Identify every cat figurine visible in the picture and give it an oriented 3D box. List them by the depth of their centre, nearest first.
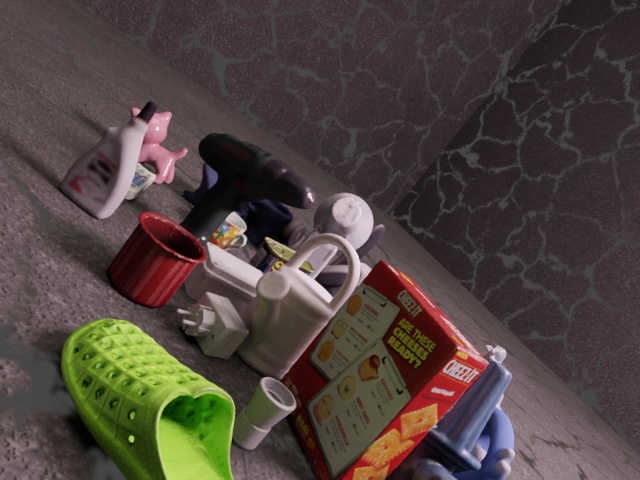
[{"bbox_3d":[-0.309,-0.186,1.077,0.128,0.117,0.067,39,11,-1],"label":"cat figurine"}]

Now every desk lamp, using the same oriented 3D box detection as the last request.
[{"bbox_3d":[0.010,0.004,1.097,0.118,0.213,0.203,39,11,4],"label":"desk lamp"}]

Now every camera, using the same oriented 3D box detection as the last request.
[{"bbox_3d":[-0.098,-0.058,1.291,0.136,0.100,0.143,42,12,17],"label":"camera"}]

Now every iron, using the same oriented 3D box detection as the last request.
[{"bbox_3d":[0.213,0.297,0.770,0.118,0.141,0.258,39,11,3],"label":"iron"}]

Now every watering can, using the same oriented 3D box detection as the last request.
[{"bbox_3d":[-0.026,0.078,0.737,0.101,0.194,0.173,40,11,4],"label":"watering can"}]

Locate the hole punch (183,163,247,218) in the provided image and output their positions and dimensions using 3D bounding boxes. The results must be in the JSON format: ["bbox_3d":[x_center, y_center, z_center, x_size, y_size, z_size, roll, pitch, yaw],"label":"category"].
[{"bbox_3d":[-0.192,-0.085,1.122,0.109,0.091,0.100,25,18,-52],"label":"hole punch"}]

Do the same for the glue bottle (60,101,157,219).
[{"bbox_3d":[-0.272,-0.115,0.770,0.078,0.173,0.037,38,11,-4],"label":"glue bottle"}]

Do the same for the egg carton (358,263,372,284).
[{"bbox_3d":[0.097,0.103,1.358,0.107,0.069,0.151,43,12,22],"label":"egg carton"}]

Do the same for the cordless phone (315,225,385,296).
[{"bbox_3d":[0.061,0.035,1.211,0.094,0.185,0.148,40,11,6],"label":"cordless phone"}]

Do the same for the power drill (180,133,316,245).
[{"bbox_3d":[-0.134,-0.055,0.883,0.229,0.208,0.076,45,13,29],"label":"power drill"}]

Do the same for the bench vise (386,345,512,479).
[{"bbox_3d":[0.155,0.231,0.643,0.122,0.219,0.207,34,12,-23],"label":"bench vise"}]

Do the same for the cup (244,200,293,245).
[{"bbox_3d":[-0.123,-0.041,1.157,0.118,0.095,0.091,25,18,-51],"label":"cup"}]
